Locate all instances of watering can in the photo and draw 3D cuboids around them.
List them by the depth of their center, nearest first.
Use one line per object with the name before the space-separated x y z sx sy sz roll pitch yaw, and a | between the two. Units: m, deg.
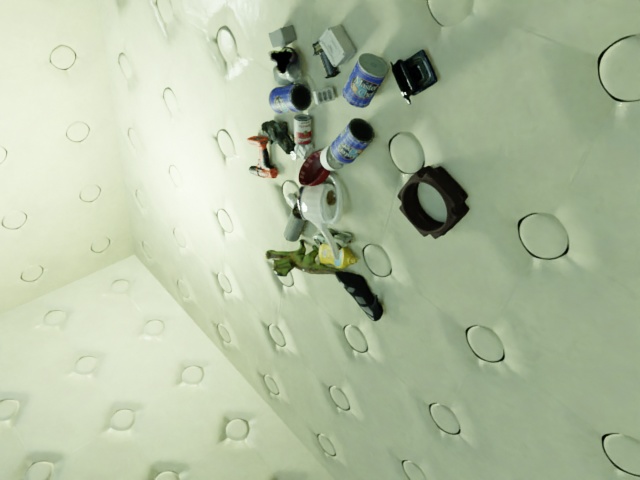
watering can | 0.006 -0.103 2.050 0.225 0.104 0.346 7 98 48

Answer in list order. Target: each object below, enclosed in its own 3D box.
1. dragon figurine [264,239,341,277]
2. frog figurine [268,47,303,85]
dragon figurine | -0.092 0.116 2.234 0.414 0.245 0.120 27 127 42
frog figurine | -0.119 -0.637 1.921 0.138 0.123 0.157 39 176 17
